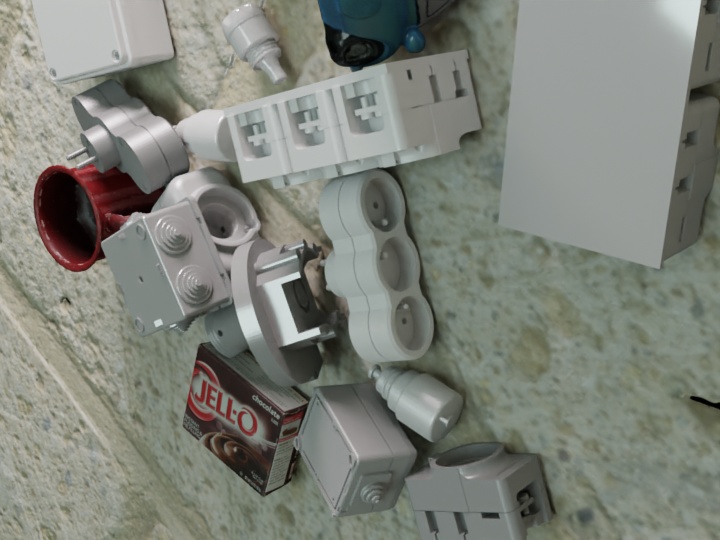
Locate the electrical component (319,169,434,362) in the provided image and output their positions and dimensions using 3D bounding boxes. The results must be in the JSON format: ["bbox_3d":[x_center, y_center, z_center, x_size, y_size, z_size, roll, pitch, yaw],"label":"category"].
[{"bbox_3d":[0.000,0.000,0.782,0.074,0.052,0.138,-9,98,42],"label":"electrical component"}]

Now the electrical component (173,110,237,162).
[{"bbox_3d":[-0.122,-0.108,0.859,0.078,0.040,0.040,9,110,39],"label":"electrical component"}]

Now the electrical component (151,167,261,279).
[{"bbox_3d":[-0.120,-0.031,0.869,0.095,0.054,0.059,59,142,9],"label":"electrical component"}]

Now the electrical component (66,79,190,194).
[{"bbox_3d":[-0.206,-0.104,0.888,0.138,0.074,0.052,38,151,41],"label":"electrical component"}]

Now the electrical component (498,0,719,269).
[{"bbox_3d":[0.148,-0.108,0.613,0.105,0.060,0.186,18,116,36],"label":"electrical component"}]

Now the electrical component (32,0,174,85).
[{"bbox_3d":[-0.218,-0.217,0.895,0.109,0.056,0.108,-3,102,41],"label":"electrical component"}]

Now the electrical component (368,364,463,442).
[{"bbox_3d":[0.039,0.093,0.788,0.078,0.040,0.040,31,122,30],"label":"electrical component"}]

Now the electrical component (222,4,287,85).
[{"bbox_3d":[-0.075,-0.166,0.804,0.035,0.035,0.061,-39,80,41],"label":"electrical component"}]

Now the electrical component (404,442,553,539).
[{"bbox_3d":[0.083,0.158,0.765,0.089,0.050,0.055,-10,97,43],"label":"electrical component"}]

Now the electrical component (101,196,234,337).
[{"bbox_3d":[-0.151,0.000,0.835,0.100,0.048,0.099,-22,92,52],"label":"electrical component"}]

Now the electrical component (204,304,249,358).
[{"bbox_3d":[-0.098,0.042,0.887,0.081,0.043,0.043,-34,81,42],"label":"electrical component"}]

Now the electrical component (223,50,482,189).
[{"bbox_3d":[-0.005,-0.098,0.728,0.150,0.089,0.061,-7,100,42],"label":"electrical component"}]

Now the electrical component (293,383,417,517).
[{"bbox_3d":[0.001,0.137,0.805,0.096,0.061,0.061,55,136,44],"label":"electrical component"}]
